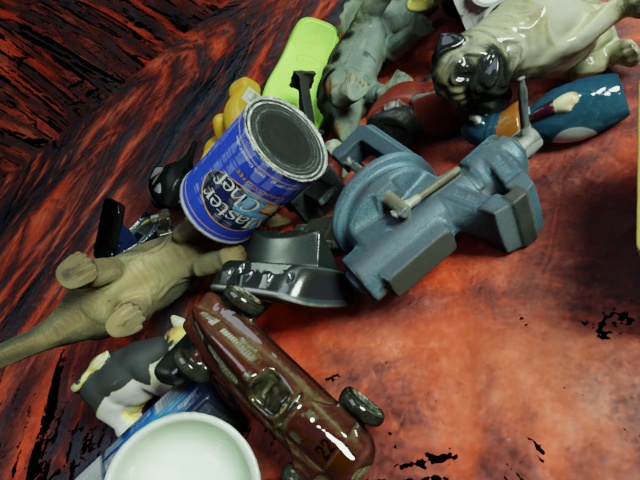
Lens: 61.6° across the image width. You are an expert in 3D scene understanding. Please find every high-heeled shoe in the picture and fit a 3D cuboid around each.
[{"bbox_3d":[-0.259,-0.068,0.911,0.248,0.086,0.145,-42,29,52],"label":"high-heeled shoe"}]

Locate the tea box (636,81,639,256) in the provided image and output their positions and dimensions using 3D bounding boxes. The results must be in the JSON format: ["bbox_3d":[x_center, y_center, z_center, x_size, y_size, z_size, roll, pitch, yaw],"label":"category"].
[{"bbox_3d":[0.257,-0.030,0.356,0.068,0.098,0.170,-9,42,38],"label":"tea box"}]

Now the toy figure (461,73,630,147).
[{"bbox_3d":[0.217,-0.119,0.534,0.155,0.064,0.058,-14,49,32],"label":"toy figure"}]

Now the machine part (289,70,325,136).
[{"bbox_3d":[-0.019,-0.173,0.775,0.039,0.138,0.084,-6,-5,-8],"label":"machine part"}]

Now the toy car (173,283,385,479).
[{"bbox_3d":[-0.042,0.117,0.435,0.202,0.053,0.089,39,93,21],"label":"toy car"}]

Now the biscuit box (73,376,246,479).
[{"bbox_3d":[-0.165,0.215,0.508,0.202,0.062,0.059,-43,32,-7],"label":"biscuit box"}]

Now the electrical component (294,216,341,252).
[{"bbox_3d":[-0.001,-0.002,0.646,0.094,0.021,0.063,-7,44,41],"label":"electrical component"}]

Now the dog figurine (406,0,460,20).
[{"bbox_3d":[0.180,-0.365,0.744,0.219,0.108,0.192,-19,19,-30],"label":"dog figurine"}]

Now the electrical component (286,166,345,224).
[{"bbox_3d":[-0.005,-0.061,0.698,0.075,0.047,0.119,-46,34,-9],"label":"electrical component"}]

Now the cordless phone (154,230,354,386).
[{"bbox_3d":[-0.070,0.075,0.525,0.147,0.088,0.184,2,36,46],"label":"cordless phone"}]

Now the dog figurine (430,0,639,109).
[{"bbox_3d":[0.209,-0.190,0.558,0.191,0.172,0.121,-29,62,14],"label":"dog figurine"}]

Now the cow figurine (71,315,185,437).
[{"bbox_3d":[-0.182,0.136,0.590,0.167,0.098,0.068,-36,26,5],"label":"cow figurine"}]

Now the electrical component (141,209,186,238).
[{"bbox_3d":[-0.217,-0.002,0.799,0.078,0.102,0.045,-21,32,-19],"label":"electrical component"}]

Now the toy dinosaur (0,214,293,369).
[{"bbox_3d":[-0.246,0.066,0.664,0.471,0.105,0.198,-24,-1,-19],"label":"toy dinosaur"}]

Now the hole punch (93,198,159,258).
[{"bbox_3d":[-0.338,-0.005,0.944,0.142,0.092,0.115,20,94,50],"label":"hole punch"}]

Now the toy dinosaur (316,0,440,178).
[{"bbox_3d":[0.059,-0.255,0.817,0.405,0.131,0.192,-63,18,-18],"label":"toy dinosaur"}]

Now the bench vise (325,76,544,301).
[{"bbox_3d":[0.088,-0.060,0.530,0.223,0.128,0.241,-48,45,6],"label":"bench vise"}]

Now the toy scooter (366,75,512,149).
[{"bbox_3d":[0.148,-0.178,0.666,0.184,0.075,0.135,-6,45,36],"label":"toy scooter"}]

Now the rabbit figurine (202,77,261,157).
[{"bbox_3d":[-0.143,-0.163,0.929,0.173,0.121,0.162,-26,42,44],"label":"rabbit figurine"}]
